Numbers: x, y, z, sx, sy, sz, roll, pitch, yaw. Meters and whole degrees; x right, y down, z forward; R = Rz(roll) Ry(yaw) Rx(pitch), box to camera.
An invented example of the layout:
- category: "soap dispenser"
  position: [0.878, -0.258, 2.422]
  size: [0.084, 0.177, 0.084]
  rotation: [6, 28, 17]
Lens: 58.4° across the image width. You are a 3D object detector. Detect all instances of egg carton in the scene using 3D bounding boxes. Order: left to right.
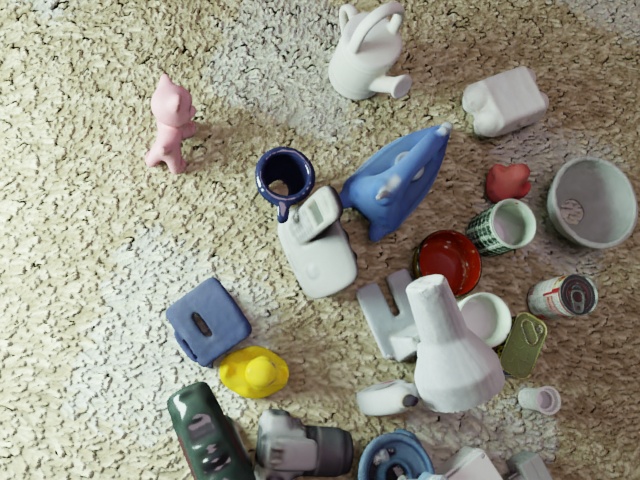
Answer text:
- category: "egg carton"
  position: [0.333, -0.246, 1.028]
  size: [0.150, 0.069, 0.107]
  rotation: [-24, 83, -16]

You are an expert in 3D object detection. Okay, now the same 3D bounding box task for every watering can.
- category: "watering can"
  position: [0.087, -0.309, 0.925]
  size: [0.173, 0.194, 0.101]
  rotation: [39, 73, -1]

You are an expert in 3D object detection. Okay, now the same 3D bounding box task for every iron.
- category: "iron"
  position: [0.147, -0.124, 0.924]
  size: [0.118, 0.141, 0.259]
  rotation: [43, 73, 0]

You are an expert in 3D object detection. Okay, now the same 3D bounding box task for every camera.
- category: "camera"
  position: [-0.023, 0.318, 0.813]
  size: [0.137, 0.100, 0.143]
  rotation: [6, 77, -10]

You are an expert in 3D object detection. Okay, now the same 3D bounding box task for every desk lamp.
- category: "desk lamp"
  position: [0.154, 0.136, 0.831]
  size: [0.118, 0.213, 0.203]
  rotation: [-24, 83, -15]

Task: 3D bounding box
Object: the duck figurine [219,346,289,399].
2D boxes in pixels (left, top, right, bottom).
- category: "duck figurine"
  position: [-0.093, 0.193, 0.833]
  size: [0.104, 0.086, 0.077]
  rotation: [9, 76, -10]

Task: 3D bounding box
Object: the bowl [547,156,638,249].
- category: "bowl"
  position: [0.466, -0.059, 1.012]
  size: [0.167, 0.074, 0.167]
  rotation: [3, 77, -11]

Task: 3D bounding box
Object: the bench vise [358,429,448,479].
- category: "bench vise"
  position: [0.095, 0.358, 0.767]
  size: [0.121, 0.219, 0.207]
  rotation: [29, 74, -4]

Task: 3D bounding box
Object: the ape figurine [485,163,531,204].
- category: "ape figurine"
  position: [0.329, -0.103, 0.984]
  size: [0.076, 0.092, 0.078]
  rotation: [-40, 88, -17]

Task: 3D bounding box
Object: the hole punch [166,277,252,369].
- category: "hole punch"
  position: [-0.162, 0.122, 0.832]
  size: [0.101, 0.091, 0.108]
  rotation: [-35, 87, -16]

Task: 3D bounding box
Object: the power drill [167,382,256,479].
- category: "power drill"
  position: [-0.126, 0.294, 0.740]
  size: [0.076, 0.208, 0.229]
  rotation: [-25, 84, -16]

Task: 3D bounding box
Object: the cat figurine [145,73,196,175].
- category: "cat figurine"
  position: [-0.227, -0.179, 0.871]
  size: [0.067, 0.117, 0.128]
  rotation: [11, 76, -9]

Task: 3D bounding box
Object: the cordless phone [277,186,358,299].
- category: "cordless phone"
  position: [0.008, 0.003, 0.845]
  size: [0.094, 0.185, 0.147]
  rotation: [-26, 84, -16]

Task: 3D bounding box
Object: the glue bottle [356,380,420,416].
- category: "glue bottle"
  position: [0.108, 0.227, 0.823]
  size: [0.078, 0.173, 0.037]
  rotation: [-19, 82, -15]

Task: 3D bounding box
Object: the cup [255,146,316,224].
- category: "cup"
  position: [-0.059, -0.075, 0.895]
  size: [0.092, 0.095, 0.118]
  rotation: [4, 77, -11]
